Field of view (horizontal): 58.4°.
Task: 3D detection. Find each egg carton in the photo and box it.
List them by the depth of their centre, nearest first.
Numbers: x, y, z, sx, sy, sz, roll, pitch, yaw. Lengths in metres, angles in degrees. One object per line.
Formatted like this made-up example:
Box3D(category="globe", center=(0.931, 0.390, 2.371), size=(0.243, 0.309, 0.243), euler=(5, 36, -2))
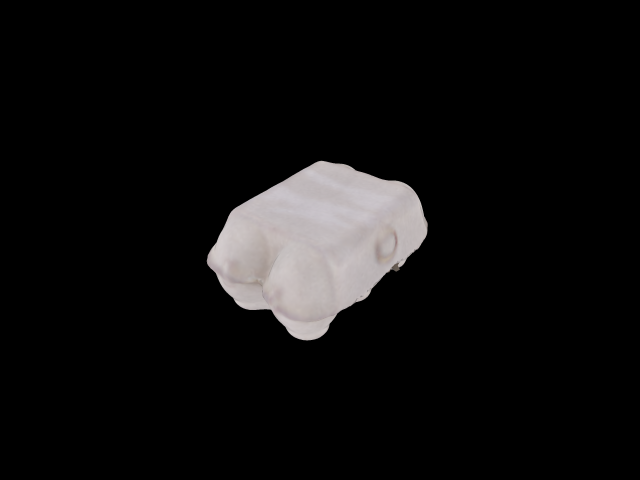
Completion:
Box3D(category="egg carton", center=(0.004, 0.001, 0.400), size=(0.107, 0.069, 0.151), euler=(22, 39, 30))
